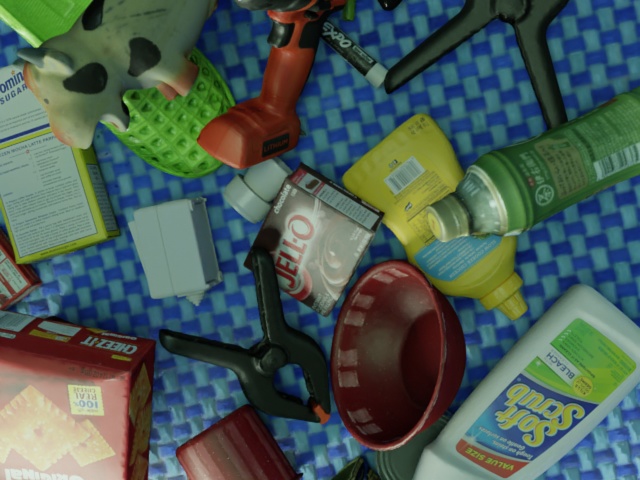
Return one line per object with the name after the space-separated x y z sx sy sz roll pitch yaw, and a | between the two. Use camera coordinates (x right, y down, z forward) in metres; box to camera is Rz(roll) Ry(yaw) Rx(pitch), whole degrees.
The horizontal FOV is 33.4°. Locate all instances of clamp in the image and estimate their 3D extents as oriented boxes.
-0.043 0.091 0.938 0.171 0.039 0.120 40 94 -22 | clamp
0.169 -0.190 0.914 0.164 0.036 0.210 25 95 1 | clamp

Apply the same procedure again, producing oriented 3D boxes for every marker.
0.012 -0.180 0.945 0.121 0.020 0.020 42 98 3 | marker

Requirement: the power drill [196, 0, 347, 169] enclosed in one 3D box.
-0.037 -0.152 0.868 0.057 0.184 0.188 35 120 18 | power drill

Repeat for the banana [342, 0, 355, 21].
-0.035 -0.275 0.935 0.198 0.037 0.070 36 96 4 | banana

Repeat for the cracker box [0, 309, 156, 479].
-0.235 0.179 0.933 0.164 0.072 0.214 10 111 9 | cracker box

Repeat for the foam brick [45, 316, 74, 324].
-0.227 0.109 0.981 0.078 0.051 0.053 18 97 6 | foam brick

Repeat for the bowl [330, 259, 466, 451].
0.075 0.100 0.910 0.055 0.162 0.162 10 97 -32 | bowl

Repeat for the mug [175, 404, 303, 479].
-0.082 0.205 0.956 0.117 0.093 0.081 -39 81 44 | mug

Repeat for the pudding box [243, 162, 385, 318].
-0.006 0.001 0.927 0.090 0.039 0.114 31 127 4 | pudding box

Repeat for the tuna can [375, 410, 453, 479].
0.093 0.190 0.951 0.086 0.033 0.086 1 94 8 | tuna can

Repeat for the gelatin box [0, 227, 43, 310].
-0.317 0.038 0.999 0.089 0.030 0.073 -39 87 8 | gelatin box

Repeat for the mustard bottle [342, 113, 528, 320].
0.113 -0.010 0.923 0.096 0.058 0.191 -39 88 9 | mustard bottle

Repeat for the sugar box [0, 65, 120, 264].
-0.254 -0.073 0.976 0.093 0.048 0.176 -16 88 8 | sugar box

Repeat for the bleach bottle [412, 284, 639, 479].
0.171 0.159 0.900 0.102 0.068 0.251 42 87 4 | bleach bottle

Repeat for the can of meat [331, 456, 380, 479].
0.039 0.243 0.929 0.057 0.102 0.084 -40 86 8 | can of meat
